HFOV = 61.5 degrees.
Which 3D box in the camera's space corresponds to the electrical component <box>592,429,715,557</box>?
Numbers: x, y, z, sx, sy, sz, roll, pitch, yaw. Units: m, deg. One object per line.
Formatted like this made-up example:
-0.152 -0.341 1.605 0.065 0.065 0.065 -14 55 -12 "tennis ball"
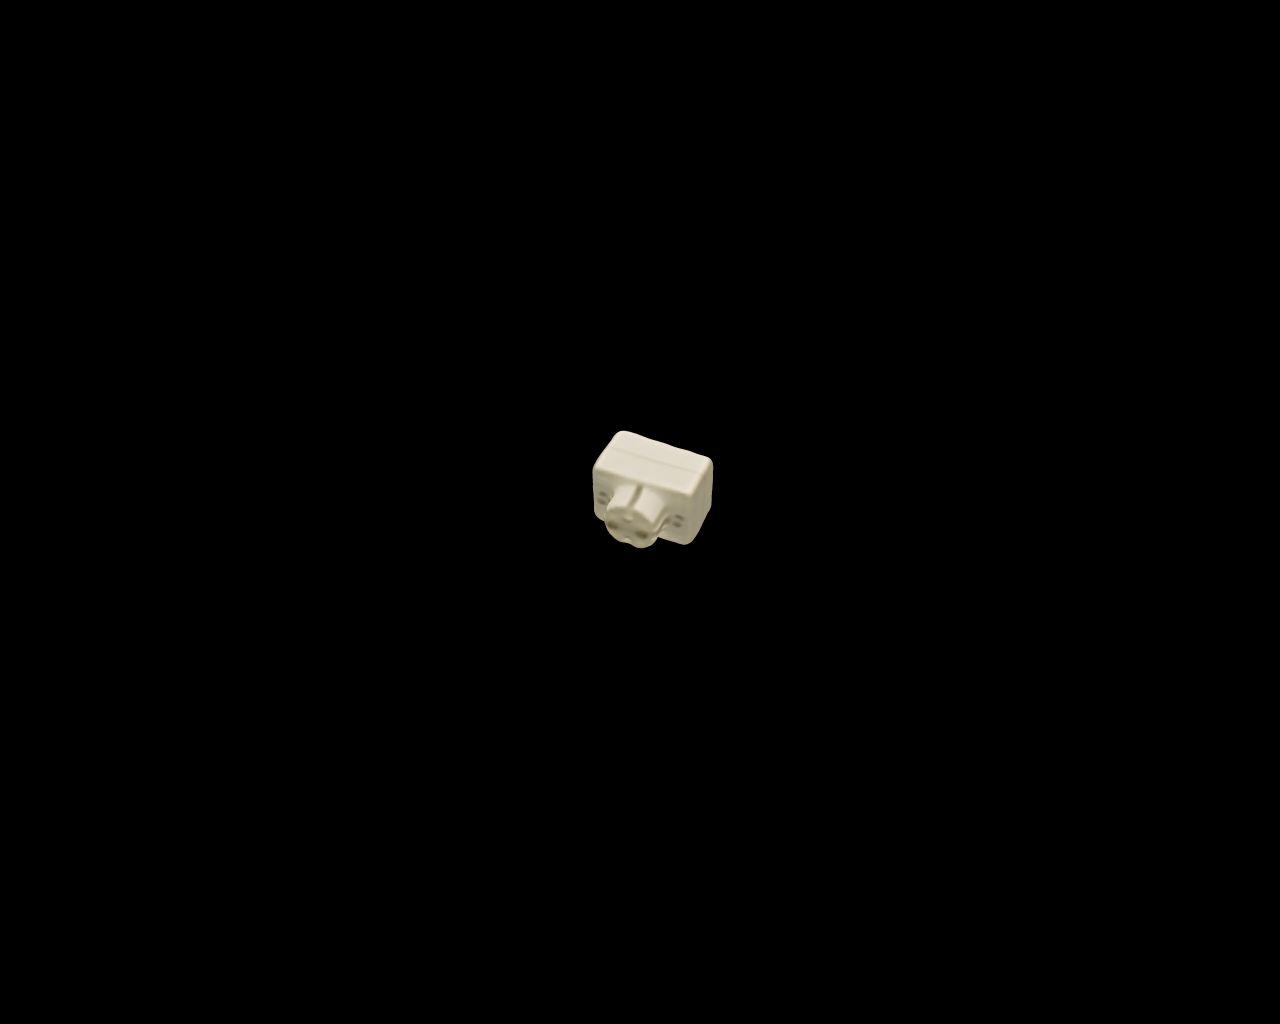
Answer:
0.001 -0.003 0.650 0.066 0.047 0.077 17 48 16 "electrical component"
